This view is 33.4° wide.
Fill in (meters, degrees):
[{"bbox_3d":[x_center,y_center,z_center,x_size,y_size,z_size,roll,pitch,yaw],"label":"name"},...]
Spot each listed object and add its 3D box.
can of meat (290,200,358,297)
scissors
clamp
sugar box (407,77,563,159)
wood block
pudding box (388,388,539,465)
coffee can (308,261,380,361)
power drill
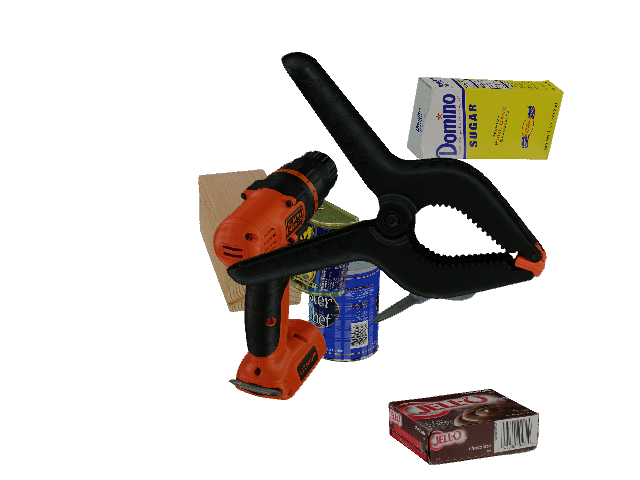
[{"bbox_3d":[-0.010,0.005,1.138,0.057,0.084,0.102,-4,21,-34],"label":"can of meat"},{"bbox_3d":[0.111,0.054,1.294,0.201,0.016,0.096,-9,40,-39],"label":"scissors"},{"bbox_3d":[0.047,-0.028,0.698,0.210,0.165,0.036,13,19,11],"label":"clamp"},{"bbox_3d":[0.198,-0.146,1.289,0.176,0.093,0.048,-3,28,-20],"label":"sugar box"},{"bbox_3d":[-0.091,-0.005,1.335,0.090,0.090,0.206,-6,29,-14],"label":"wood block"},{"bbox_3d":[0.130,0.170,0.984,0.113,0.039,0.090,-2,9,-20],"label":"pudding box"},{"bbox_3d":[0.033,0.087,1.513,0.103,0.140,0.103,0,21,0],"label":"coffee can"},{"bbox_3d":[-0.032,0.029,0.938,0.057,0.188,0.184,9,29,24],"label":"power drill"}]
